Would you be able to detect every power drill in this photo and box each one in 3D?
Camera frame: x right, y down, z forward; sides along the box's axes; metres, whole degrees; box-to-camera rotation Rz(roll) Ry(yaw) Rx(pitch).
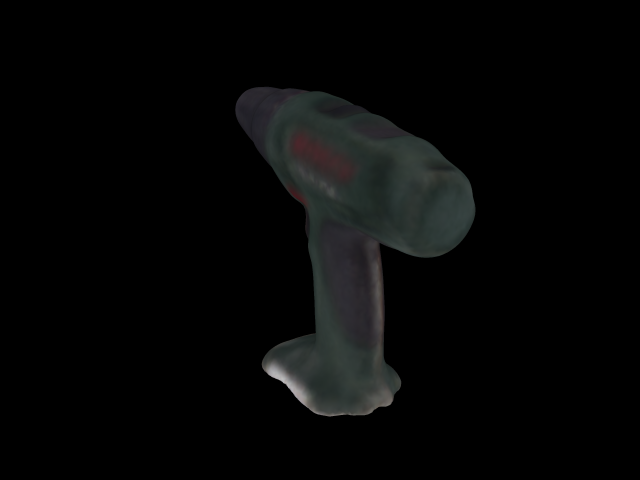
[{"bbox_3d":[0.004,0.001,0.400,0.076,0.208,0.228,-11,19,-34],"label":"power drill"}]
